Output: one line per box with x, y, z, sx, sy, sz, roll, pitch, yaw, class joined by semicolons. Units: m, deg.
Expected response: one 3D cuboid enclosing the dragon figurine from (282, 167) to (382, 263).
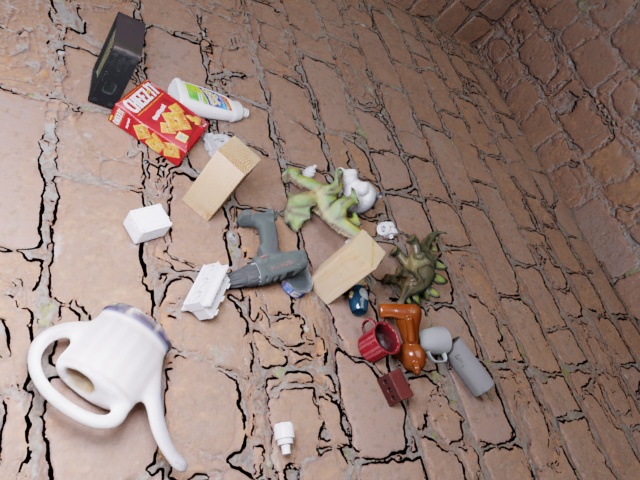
0.005;-0.078;1.554;0.244;0.418;0.119;-16;-29;-21;dragon figurine

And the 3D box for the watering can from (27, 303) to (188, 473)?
-0.351;0.254;0.951;0.102;0.346;0.229;-46;11;39;watering can

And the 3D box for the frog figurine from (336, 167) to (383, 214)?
0.108;-0.163;1.677;0.157;0.124;0.137;44;-23;-31;frog figurine
